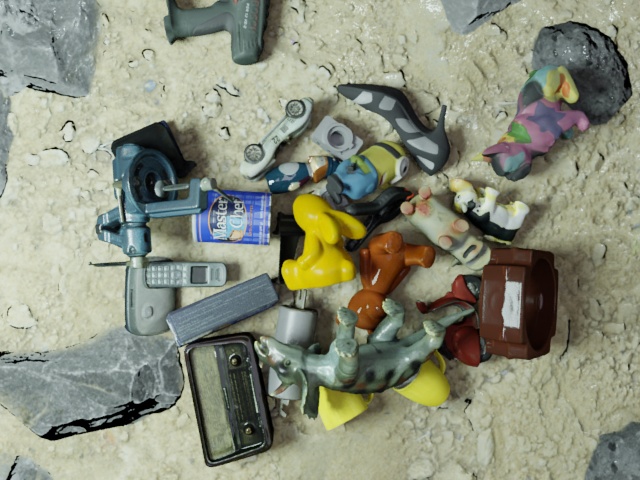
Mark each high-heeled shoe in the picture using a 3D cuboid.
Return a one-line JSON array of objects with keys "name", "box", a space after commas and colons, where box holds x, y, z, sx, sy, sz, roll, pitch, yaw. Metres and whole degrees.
[{"name": "high-heeled shoe", "box": [0.143, -0.223, 1.076, 0.249, 0.086, 0.145, 17, 117, 12]}]

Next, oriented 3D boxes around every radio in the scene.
[{"name": "radio", "box": [-0.168, 0.292, 1.014, 0.131, 0.073, 0.229, -11, 89, -5]}]

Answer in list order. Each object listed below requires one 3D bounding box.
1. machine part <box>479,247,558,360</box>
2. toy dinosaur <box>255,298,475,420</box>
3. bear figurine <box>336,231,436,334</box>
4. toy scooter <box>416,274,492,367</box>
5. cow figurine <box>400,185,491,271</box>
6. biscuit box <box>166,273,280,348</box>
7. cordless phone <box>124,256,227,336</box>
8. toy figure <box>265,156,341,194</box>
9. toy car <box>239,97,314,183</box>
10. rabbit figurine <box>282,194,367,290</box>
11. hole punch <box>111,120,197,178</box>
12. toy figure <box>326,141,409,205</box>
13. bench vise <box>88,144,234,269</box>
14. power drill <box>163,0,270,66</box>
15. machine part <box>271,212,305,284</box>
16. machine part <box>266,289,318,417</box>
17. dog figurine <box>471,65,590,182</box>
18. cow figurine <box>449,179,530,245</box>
[{"name": "machine part", "box": [0.375, 0.116, 1.009, 0.201, 0.087, 0.201, 5, 89, -50]}, {"name": "toy dinosaur", "box": [0.094, 0.214, 0.959, 0.405, 0.131, 0.192, 1, 127, -23]}, {"name": "bear figurine", "box": [0.117, 0.088, 1.020, 0.120, 0.132, 0.196, 25, 79, -23]}, {"name": "toy scooter", "box": [0.260, 0.161, 1.056, 0.135, 0.075, 0.183, -6, 85, -4]}, {"name": "cow figurine", "box": [0.250, -0.013, 1.045, 0.195, 0.127, 0.085, 43, 96, 13]}, {"name": "biscuit box", "box": [-0.176, 0.128, 0.992, 0.203, 0.059, 0.063, -22, 80, -25]}, {"name": "cordless phone", "box": [-0.268, 0.103, 1.010, 0.184, 0.089, 0.146, 0, 88, -9]}, {"name": "toy figure", "box": [-0.028, -0.130, 1.046, 0.154, 0.057, 0.064, -18, 77, -4]}, {"name": "toy car", "box": [-0.080, -0.196, 1.038, 0.056, 0.073, 0.202, 42, 85, 1]}, {"name": "rabbit figurine", "box": [-0.002, -0.003, 0.980, 0.122, 0.162, 0.173, -12, 90, -37]}, {"name": "hole punch", "box": [-0.321, -0.160, 1.021, 0.142, 0.092, 0.115, -25, 115, -8]}, {"name": "toy figure", "box": [0.091, -0.133, 1.025, 0.180, 0.082, 0.089, -24, 86, -25]}, {"name": "bench vise", "box": [-0.278, -0.060, 0.915, 0.241, 0.128, 0.223, -4, 78, 26]}, {"name": "power drill", "box": [-0.200, -0.456, 1.041, 0.207, 0.086, 0.232, -3, 91, -13]}, {"name": "machine part", "box": [-0.065, 0.017, 1.033, 0.039, 0.084, 0.138, 11, 94, 30]}, {"name": "machine part", "box": [-0.053, 0.212, 1.026, 0.079, 0.079, 0.243, 9, 88, -5]}, {"name": "dog figurine", "box": [0.402, -0.225, 1.066, 0.219, 0.108, 0.191, -23, 91, -3]}, {"name": "cow figurine", "box": [0.324, -0.058, 1.074, 0.167, 0.068, 0.098, 23, 92, -3]}]
